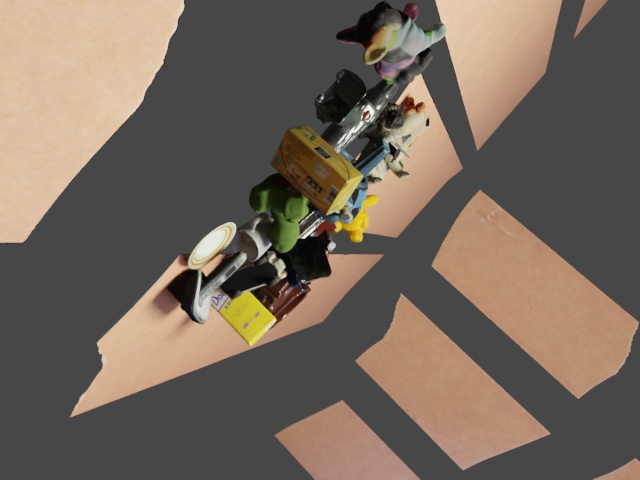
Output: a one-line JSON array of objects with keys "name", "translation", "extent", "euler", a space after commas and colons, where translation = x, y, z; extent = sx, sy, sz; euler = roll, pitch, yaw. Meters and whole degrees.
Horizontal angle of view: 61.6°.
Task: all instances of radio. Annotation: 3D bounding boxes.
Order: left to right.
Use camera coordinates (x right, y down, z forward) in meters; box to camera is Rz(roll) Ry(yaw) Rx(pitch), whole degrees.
[{"name": "radio", "translation": [-0.059, -0.048, 1.382], "extent": [0.229, 0.073, 0.131], "euler": [-41, 163, -14]}]

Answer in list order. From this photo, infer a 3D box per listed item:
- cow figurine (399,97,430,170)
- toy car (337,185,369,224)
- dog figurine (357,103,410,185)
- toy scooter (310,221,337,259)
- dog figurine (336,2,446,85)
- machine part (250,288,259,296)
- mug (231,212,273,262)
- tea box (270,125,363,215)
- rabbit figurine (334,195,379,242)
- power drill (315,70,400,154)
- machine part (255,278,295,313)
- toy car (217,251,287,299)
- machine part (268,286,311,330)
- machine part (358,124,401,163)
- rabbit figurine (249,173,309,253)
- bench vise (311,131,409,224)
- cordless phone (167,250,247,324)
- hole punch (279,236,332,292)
[{"name": "cow figurine", "translation": [0.222, -0.278, 1.472], "extent": [0.195, 0.086, 0.127], "euler": [-46, 132, -7]}, {"name": "toy car", "translation": [0.079, -0.136, 1.510], "extent": [0.103, 0.109, 0.161], "euler": [-53, 167, -65]}, {"name": "dog figurine", "translation": [0.142, -0.242, 1.380], "extent": [0.172, 0.190, 0.121], "euler": [-14, -173, -3]}, {"name": "toy scooter", "translation": [-0.003, -0.004, 1.469], "extent": [0.135, 0.184, 0.075], "euler": [-33, 127, 9]}, {"name": "dog figurine", "translation": [0.121, -0.363, 1.017], "extent": [0.219, 0.108, 0.191], "euler": [-30, 161, -36]}, {"name": "machine part", "translation": [-0.188, 0.111, 1.441], "extent": [0.079, 0.079, 0.243], "euler": [-36, 163, -34]}, {"name": "mug", "translation": [-0.143, -0.020, 1.242], "extent": [0.107, 0.081, 0.109], "euler": [-43, 153, -48]}, {"name": "tea box", "translation": [-0.009, -0.143, 1.092], "extent": [0.068, 0.170, 0.098], "euler": [-25, 155, -51]}, {"name": "rabbit figurine", "translation": [0.111, -0.086, 1.671], "extent": [0.162, 0.122, 0.173], "euler": [-50, 165, -6]}, {"name": "power drill", "translation": [0.073, -0.288, 1.143], "extent": [0.232, 0.086, 0.207], "euler": [-46, 173, 8]}, {"name": "machine part", "translation": [-0.104, 0.122, 1.467], "extent": [0.179, 0.056, 0.179], "euler": [-51, 170, -12]}, {"name": "toy car", "translation": [-0.168, 0.084, 1.285], "extent": [0.202, 0.073, 0.056], "euler": [-21, -164, 28]}, {"name": "machine part", "translation": [-0.135, 0.202, 1.779], "extent": [0.201, 0.087, 0.201], "euler": [-45, 171, 5]}, {"name": "machine part", "translation": [0.137, -0.242, 1.291], "extent": [0.084, 0.139, 0.039], "euler": [-24, 153, -55]}, {"name": "rabbit figurine", "translation": [-0.085, -0.060, 1.189], "extent": [0.159, 0.121, 0.170], "euler": [-73, 170, -56]}, {"name": "bench vise", "translation": [0.078, -0.155, 1.238], "extent": [0.240, 0.128, 0.224], "euler": [-39, -156, 24]}, {"name": "cordless phone", "translation": [-0.240, 0.097, 1.221], "extent": [0.184, 0.089, 0.146], "euler": [-41, 164, -15]}, {"name": "hole punch", "translation": [-0.051, 0.058, 1.313], "extent": [0.116, 0.142, 0.092], "euler": [-8, 169, -43]}]
